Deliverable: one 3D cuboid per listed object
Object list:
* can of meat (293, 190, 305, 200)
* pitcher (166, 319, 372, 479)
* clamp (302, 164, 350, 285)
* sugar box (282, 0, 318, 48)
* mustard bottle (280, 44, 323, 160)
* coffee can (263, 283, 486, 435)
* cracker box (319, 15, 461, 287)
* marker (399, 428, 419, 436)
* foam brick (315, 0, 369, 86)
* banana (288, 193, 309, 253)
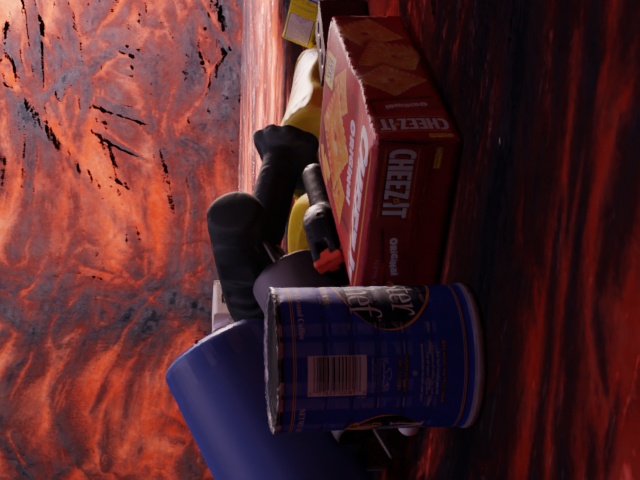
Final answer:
[{"bbox_3d":[-0.011,-0.110,1.332,0.102,0.057,0.084,99,172,-49],"label":"can of meat"},{"bbox_3d":[-0.043,0.202,0.982,0.243,0.149,0.144,58,-163,13],"label":"pitcher"},{"bbox_3d":[0.021,0.003,1.002,0.120,0.039,0.171,49,-162,-18],"label":"clamp"},{"bbox_3d":[0.000,-0.302,1.228,0.176,0.048,0.093,125,166,-73],"label":"sugar box"},{"bbox_3d":[-0.006,-0.171,1.234,0.191,0.058,0.096,-79,14,-47],"label":"mustard bottle"},{"bbox_3d":[0.034,0.083,0.750,0.103,0.140,0.103,179,90,-82],"label":"coffee can"},{"bbox_3d":[0.049,-0.068,0.885,0.214,0.072,0.164,-102,13,-53],"label":"cracker box"},{"bbox_3d":[0.081,0.120,0.858,0.121,0.020,0.020,99,168,-50],"label":"marker"},{"bbox_3d":[0.025,-0.205,1.119,0.053,0.051,0.078,101,166,-57],"label":"foam brick"},{"bbox_3d":[-0.015,-0.010,1.340,0.198,0.037,0.070,98,154,-54],"label":"banana"}]
